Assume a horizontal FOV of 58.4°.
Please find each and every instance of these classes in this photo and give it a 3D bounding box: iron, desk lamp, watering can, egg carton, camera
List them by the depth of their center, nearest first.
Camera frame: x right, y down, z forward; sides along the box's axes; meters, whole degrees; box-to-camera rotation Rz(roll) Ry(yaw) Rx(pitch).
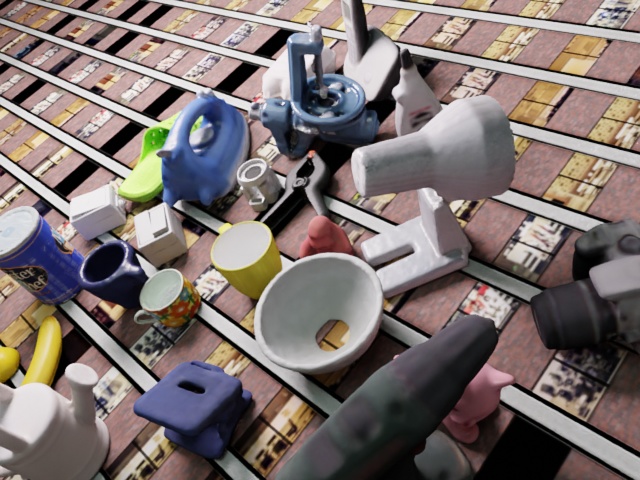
[{"bbox_3d":[0.296,0.055,0.614,0.136,0.101,0.143,-16,48,11],"label":"camera"},{"bbox_3d":[-0.346,0.218,0.689,0.100,0.195,0.173,20,62,35],"label":"watering can"},{"bbox_3d":[0.132,-0.053,0.697,0.203,0.214,0.117,-25,47,3],"label":"desk lamp"},{"bbox_3d":[-0.205,-0.182,1.001,0.118,0.142,0.258,-1,52,23],"label":"iron"},{"bbox_3d":[-0.039,-0.312,1.089,0.107,0.070,0.150,16,60,33],"label":"egg carton"}]

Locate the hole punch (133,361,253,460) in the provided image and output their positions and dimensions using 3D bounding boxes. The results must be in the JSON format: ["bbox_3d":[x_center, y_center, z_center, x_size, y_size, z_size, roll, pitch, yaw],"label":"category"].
[{"bbox_3d":[-0.154,0.195,0.697,0.108,0.091,0.101,9,57,29],"label":"hole punch"}]

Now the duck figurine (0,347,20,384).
[{"bbox_3d":[-0.528,0.185,0.871,0.104,0.086,0.077,-22,47,5],"label":"duck figurine"}]

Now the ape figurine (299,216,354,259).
[{"bbox_3d":[0.007,0.003,0.788,0.077,0.092,0.076,14,59,32],"label":"ape figurine"}]

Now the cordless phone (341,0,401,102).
[{"bbox_3d":[0.079,-0.344,0.985,0.094,0.185,0.147,-31,47,-3],"label":"cordless phone"}]

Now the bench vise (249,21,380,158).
[{"bbox_3d":[-0.027,-0.225,0.907,0.207,0.220,0.121,-16,48,10],"label":"bench vise"}]

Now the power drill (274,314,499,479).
[{"bbox_3d":[0.077,0.185,0.525,0.230,0.209,0.075,-36,47,-8],"label":"power drill"}]

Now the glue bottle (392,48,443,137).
[{"bbox_3d":[0.141,-0.210,0.853,0.078,0.174,0.037,-24,47,3],"label":"glue bottle"}]

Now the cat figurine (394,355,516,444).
[{"bbox_3d":[0.133,0.151,0.591,0.127,0.118,0.067,17,60,33],"label":"cat figurine"}]

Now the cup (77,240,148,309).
[{"bbox_3d":[-0.291,0.062,0.865,0.117,0.095,0.092,7,55,28],"label":"cup"}]

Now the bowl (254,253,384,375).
[{"bbox_3d":[0.007,0.102,0.717,0.167,0.075,0.167,-12,49,14],"label":"bowl"}]
